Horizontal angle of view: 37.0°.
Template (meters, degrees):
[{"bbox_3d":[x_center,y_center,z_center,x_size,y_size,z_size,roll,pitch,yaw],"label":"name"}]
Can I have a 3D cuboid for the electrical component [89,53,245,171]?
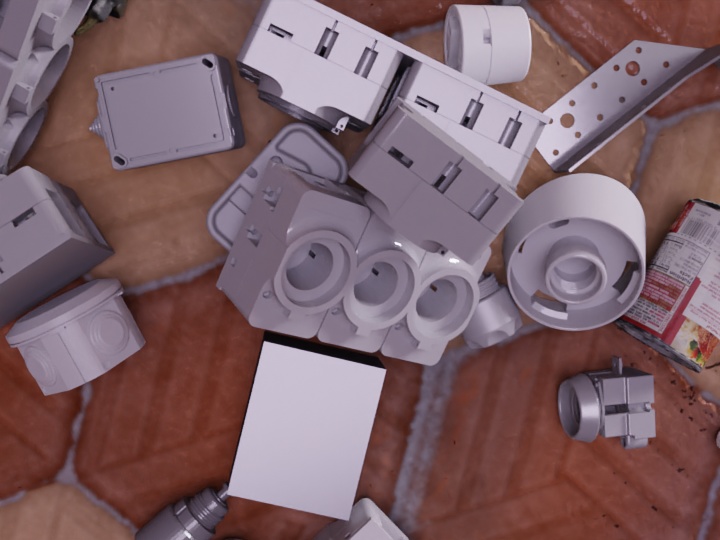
[{"bbox_3d":[-0.129,-0.102,0.708,0.096,0.061,0.061,-10,97,5],"label":"electrical component"}]

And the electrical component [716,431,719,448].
[{"bbox_3d":[0.289,0.132,0.766,0.045,0.045,0.055,-39,97,-1],"label":"electrical component"}]

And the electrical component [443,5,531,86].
[{"bbox_3d":[0.085,-0.151,0.723,0.047,0.055,0.055,-4,95,-8],"label":"electrical component"}]

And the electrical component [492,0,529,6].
[{"bbox_3d":[0.113,-0.201,0.729,0.046,0.040,0.040,-11,95,-9],"label":"electrical component"}]

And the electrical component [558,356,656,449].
[{"bbox_3d":[0.172,0.095,0.754,0.055,0.048,0.066,-4,95,-12],"label":"electrical component"}]

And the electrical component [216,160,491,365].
[{"bbox_3d":[0.000,0.000,0.683,0.150,0.062,0.089,15,106,-35],"label":"electrical component"}]

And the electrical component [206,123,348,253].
[{"bbox_3d":[-0.055,-0.049,0.715,0.054,0.059,0.095,42,90,-7],"label":"electrical component"}]

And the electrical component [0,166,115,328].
[{"bbox_3d":[-0.261,0.011,0.675,0.186,0.105,0.060,-33,86,-2],"label":"electrical component"}]

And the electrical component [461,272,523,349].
[{"bbox_3d":[0.082,0.020,0.741,0.043,0.043,0.062,-26,95,-2],"label":"electrical component"}]

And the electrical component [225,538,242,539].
[{"bbox_3d":[-0.081,0.210,0.729,0.048,0.062,0.048,2,86,-23],"label":"electrical component"}]

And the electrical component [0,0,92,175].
[{"bbox_3d":[-0.214,-0.132,0.648,0.062,0.089,0.150,29,124,-7],"label":"electrical component"}]

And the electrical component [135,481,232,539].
[{"bbox_3d":[-0.118,0.175,0.737,0.078,0.040,0.040,-41,97,-1],"label":"electrical component"}]

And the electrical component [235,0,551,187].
[{"bbox_3d":[0.015,-0.108,0.694,0.186,0.105,0.060,25,92,-6],"label":"electrical component"}]

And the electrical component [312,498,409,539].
[{"bbox_3d":[0.024,0.244,0.744,0.089,0.062,0.150,-43,97,0],"label":"electrical component"}]

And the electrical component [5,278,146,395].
[{"bbox_3d":[-0.185,0.042,0.702,0.080,0.080,0.051,-26,101,-2],"label":"electrical component"}]

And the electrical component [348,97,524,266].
[{"bbox_3d":[0.040,-0.048,0.623,0.089,0.050,0.055,36,104,-9],"label":"electrical component"}]

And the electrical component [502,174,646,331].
[{"bbox_3d":[0.146,-0.010,0.730,0.099,0.064,0.099,4,122,6],"label":"electrical component"}]
